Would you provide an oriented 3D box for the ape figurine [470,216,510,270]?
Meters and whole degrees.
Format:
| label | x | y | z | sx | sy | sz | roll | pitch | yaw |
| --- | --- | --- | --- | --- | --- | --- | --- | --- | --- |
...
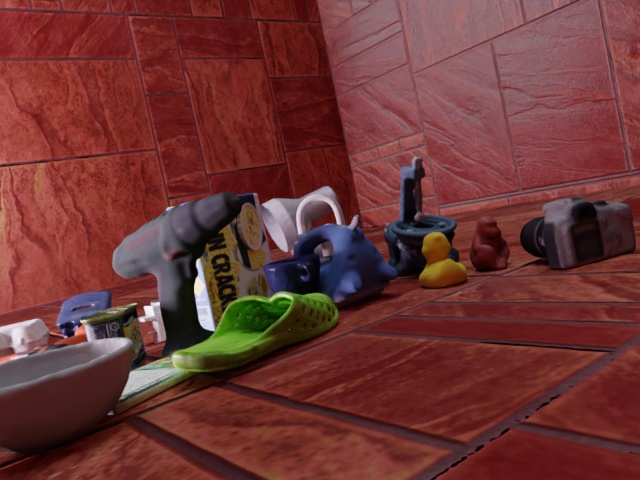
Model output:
| label | x | y | z | sx | sy | sz | roll | pitch | yaw |
| --- | --- | --- | --- | --- | --- | --- | --- | --- | --- |
| ape figurine | 0.293 | 0.004 | 0.995 | 0.078 | 0.092 | 0.076 | -13 | 3 | -28 |

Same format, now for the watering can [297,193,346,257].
| label | x | y | z | sx | sy | sz | roll | pitch | yaw |
| --- | --- | --- | --- | --- | --- | --- | --- | --- | --- |
| watering can | 0.008 | 0.005 | 1.142 | 0.101 | 0.194 | 0.172 | -12 | 3 | -11 |

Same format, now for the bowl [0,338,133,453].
| label | x | y | z | sx | sy | sz | roll | pitch | yaw |
| --- | --- | --- | --- | --- | --- | --- | --- | --- | --- |
| bowl | -0.252 | 0.150 | 0.534 | 0.167 | 0.075 | 0.167 | -12 | 3 | 1 |

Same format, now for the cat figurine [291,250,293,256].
| label | x | y | z | sx | sy | sz | roll | pitch | yaw |
| --- | --- | --- | --- | --- | --- | --- | --- | --- | --- |
| cat figurine | -0.025 | 0.038 | 1.414 | 0.127 | 0.118 | 0.067 | -9 | 4 | 42 |

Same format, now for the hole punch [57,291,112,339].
| label | x | y | z | sx | sy | sz | roll | pitch | yaw |
| --- | --- | --- | --- | --- | --- | --- | --- | --- | --- |
| hole punch | -0.485 | 0.159 | 1.197 | 0.109 | 0.091 | 0.101 | -12 | 3 | -9 |

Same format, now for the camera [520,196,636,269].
| label | x | y | z | sx | sy | sz | roll | pitch | yaw |
| --- | --- | --- | --- | --- | --- | --- | --- | --- | --- |
| camera | 0.394 | -0.018 | 0.910 | 0.143 | 0.101 | 0.136 | -13 | 3 | -16 |

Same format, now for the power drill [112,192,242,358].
| label | x | y | z | sx | sy | sz | roll | pitch | yaw |
| --- | --- | --- | --- | --- | --- | --- | --- | --- | --- |
| power drill | -0.183 | 0.054 | 0.794 | 0.229 | 0.208 | 0.076 | -10 | 3 | 27 |

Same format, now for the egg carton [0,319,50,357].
| label | x | y | z | sx | sy | sz | roll | pitch | yaw |
| --- | --- | --- | --- | --- | --- | --- | --- | --- | --- |
| egg carton | -0.559 | 0.192 | 1.054 | 0.107 | 0.069 | 0.150 | -13 | 3 | -20 |

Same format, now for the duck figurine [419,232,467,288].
| label | x | y | z | sx | sy | sz | roll | pitch | yaw |
| --- | --- | --- | --- | --- | --- | --- | --- | --- | --- |
| duck figurine | 0.196 | 0.030 | 0.941 | 0.077 | 0.086 | 0.104 | -12 | 3 | -6 |

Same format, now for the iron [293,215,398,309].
| label | x | y | z | sx | sy | sz | roll | pitch | yaw |
| --- | --- | --- | --- | --- | --- | --- | --- | --- | --- |
| iron | 0.007 | 0.039 | 0.988 | 0.119 | 0.141 | 0.257 | -14 | 3 | -37 |

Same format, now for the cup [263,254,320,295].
| label | x | y | z | sx | sy | sz | roll | pitch | yaw |
| --- | --- | --- | --- | --- | --- | --- | --- | --- | --- |
| cup | -0.031 | 0.075 | 0.898 | 0.092 | 0.095 | 0.117 | -13 | 3 | -27 |

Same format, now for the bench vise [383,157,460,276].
| label | x | y | z | sx | sy | sz | roll | pitch | yaw |
| --- | --- | --- | --- | --- | --- | --- | --- | --- | --- |
| bench vise | 0.166 | -0.040 | 1.095 | 0.122 | 0.220 | 0.206 | -14 | 4 | -39 |

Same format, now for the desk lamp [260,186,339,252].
| label | x | y | z | sx | sy | sz | roll | pitch | yaw |
| --- | --- | --- | --- | --- | --- | --- | --- | --- | --- |
| desk lamp | -0.018 | -0.008 | 1.306 | 0.203 | 0.213 | 0.117 | -13 | 3 | -19 |
